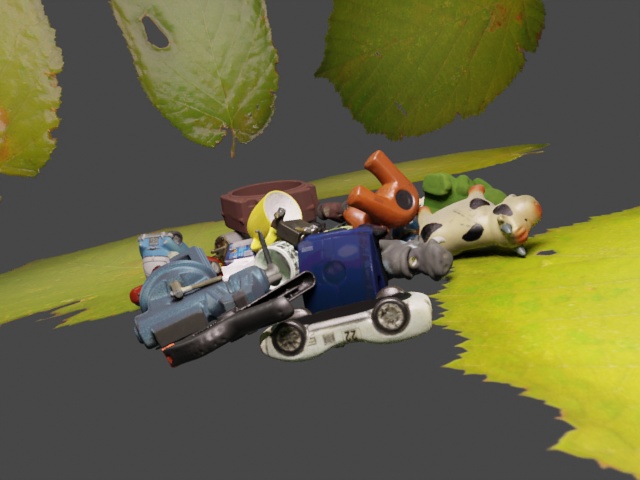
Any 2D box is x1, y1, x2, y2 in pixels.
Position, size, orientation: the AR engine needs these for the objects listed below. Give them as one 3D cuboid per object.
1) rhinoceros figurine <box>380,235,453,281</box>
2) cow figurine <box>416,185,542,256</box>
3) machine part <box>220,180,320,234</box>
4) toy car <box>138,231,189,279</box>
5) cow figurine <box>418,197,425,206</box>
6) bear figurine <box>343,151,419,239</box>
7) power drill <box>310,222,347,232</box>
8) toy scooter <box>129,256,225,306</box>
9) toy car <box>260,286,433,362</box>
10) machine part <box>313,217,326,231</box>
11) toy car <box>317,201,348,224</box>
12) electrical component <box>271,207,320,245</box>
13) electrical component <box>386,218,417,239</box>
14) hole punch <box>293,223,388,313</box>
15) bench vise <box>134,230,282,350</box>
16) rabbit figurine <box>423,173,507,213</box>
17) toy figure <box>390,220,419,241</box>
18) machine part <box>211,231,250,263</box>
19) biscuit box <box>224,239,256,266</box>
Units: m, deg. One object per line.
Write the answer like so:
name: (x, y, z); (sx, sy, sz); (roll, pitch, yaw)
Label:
rhinoceros figurine: (0.120, 0.032, 0.833); (0.112, 0.073, 0.190); (-7, 4, -31)
cow figurine: (0.251, -0.021, 0.854); (0.195, 0.085, 0.127); (-20, 39, 28)
machine part: (-0.120, -0.084, 1.273); (0.201, 0.087, 0.202); (-16, 16, -27)
toy car: (-0.313, 0.054, 1.111); (0.109, 0.103, 0.161); (-4, -33, 10)
cow figurine: (0.286, -0.080, 1.220); (0.167, 0.068, 0.098); (-16, 17, -11)
bear figurine: (0.088, -0.053, 0.967); (0.120, 0.132, 0.196); (-61, 14, -25)
power drill: (-0.002, -0.003, 1.122); (0.207, 0.085, 0.232); (0, 18, 37)
toy scooter: (-0.253, 0.072, 0.974); (0.184, 0.075, 0.135); (-18, -12, -19)
toy car: (0.028, 0.098, 0.616); (0.202, 0.056, 0.073); (-14, 5, 9)
machine part: (-0.025, -0.027, 1.386); (0.084, 0.039, 0.139); (-18, 12, 0)
toy car: (0.080, -0.051, 1.248); (0.089, 0.053, 0.202); (-7, -14, 39)
electrical component: (-0.038, -0.020, 0.948); (0.078, 0.045, 0.102); (-10, 32, -44)
electrical component: (0.161, -0.039, 1.168); (0.134, 0.058, 0.115); (-4, 15, 41)
hole punch: (0.029, 0.047, 0.747); (0.142, 0.115, 0.092); (-10, 19, 20)
bench vise: (-0.179, 0.064, 0.816); (0.224, 0.128, 0.241); (-34, 33, -8)
rabbit figurine: (0.306, -0.071, 1.100); (0.170, 0.121, 0.159); (13, 15, 27)
toy figure: (0.162, -0.002, 0.985); (0.064, 0.058, 0.154); (-50, 6, 13)
machine part: (-0.163, 0.004, 1.286); (0.079, 0.079, 0.243); (-2, 15, 46)
biscuit box: (-0.154, 0.045, 1.092); (0.059, 0.062, 0.203); (-13, 11, -4)
